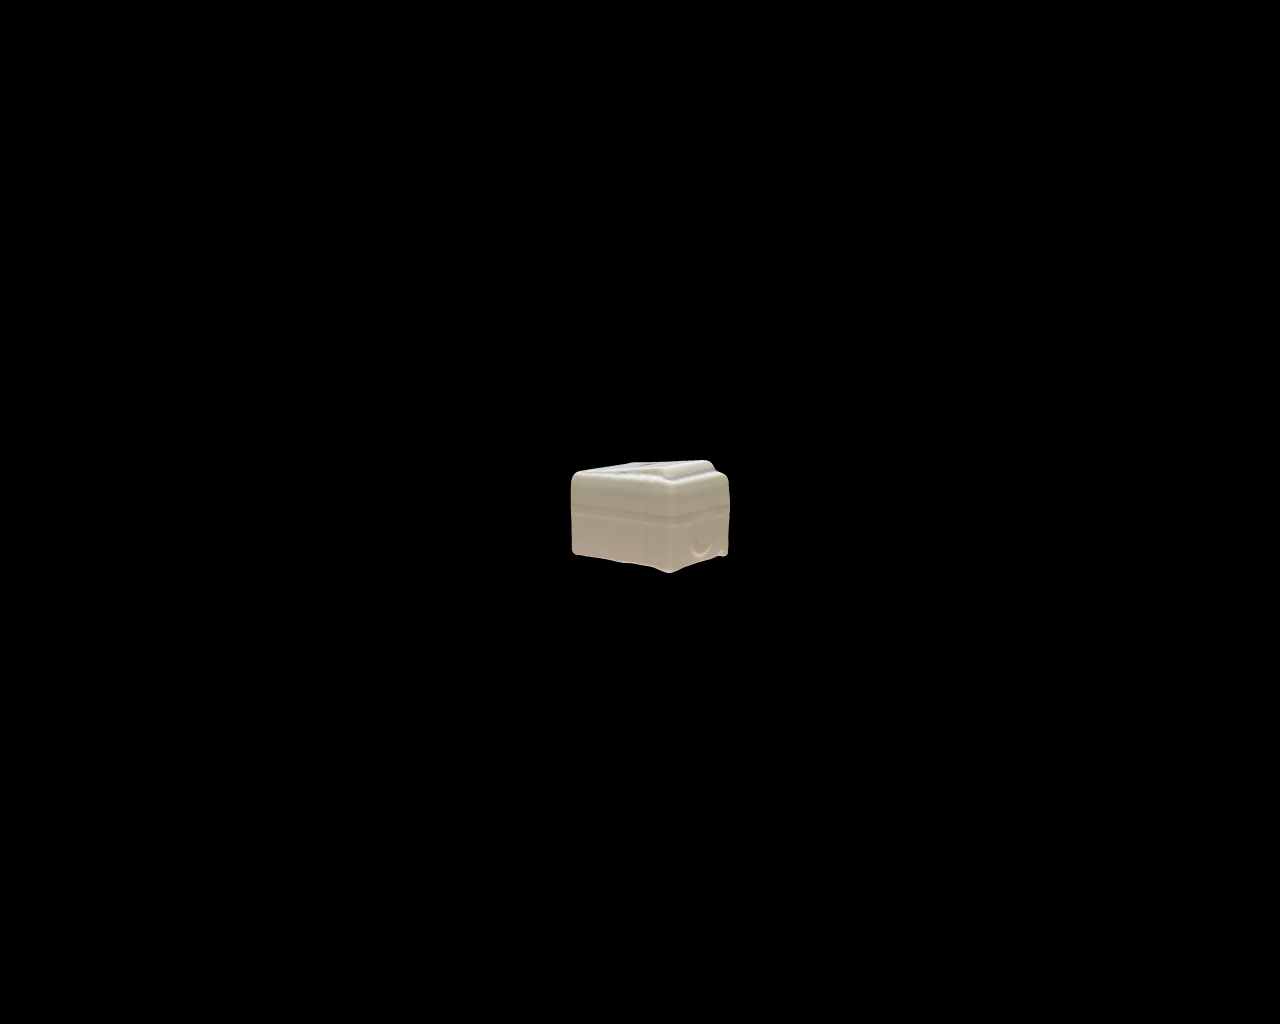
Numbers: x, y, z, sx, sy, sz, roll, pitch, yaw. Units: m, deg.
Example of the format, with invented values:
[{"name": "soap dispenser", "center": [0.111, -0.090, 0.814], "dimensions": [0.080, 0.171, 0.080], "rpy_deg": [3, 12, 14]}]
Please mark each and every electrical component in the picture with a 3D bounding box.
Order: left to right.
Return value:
[{"name": "electrical component", "center": [0.001, -0.003, 0.650], "dimensions": [0.096, 0.061, 0.062], "rpy_deg": [8, 13, 39]}]
